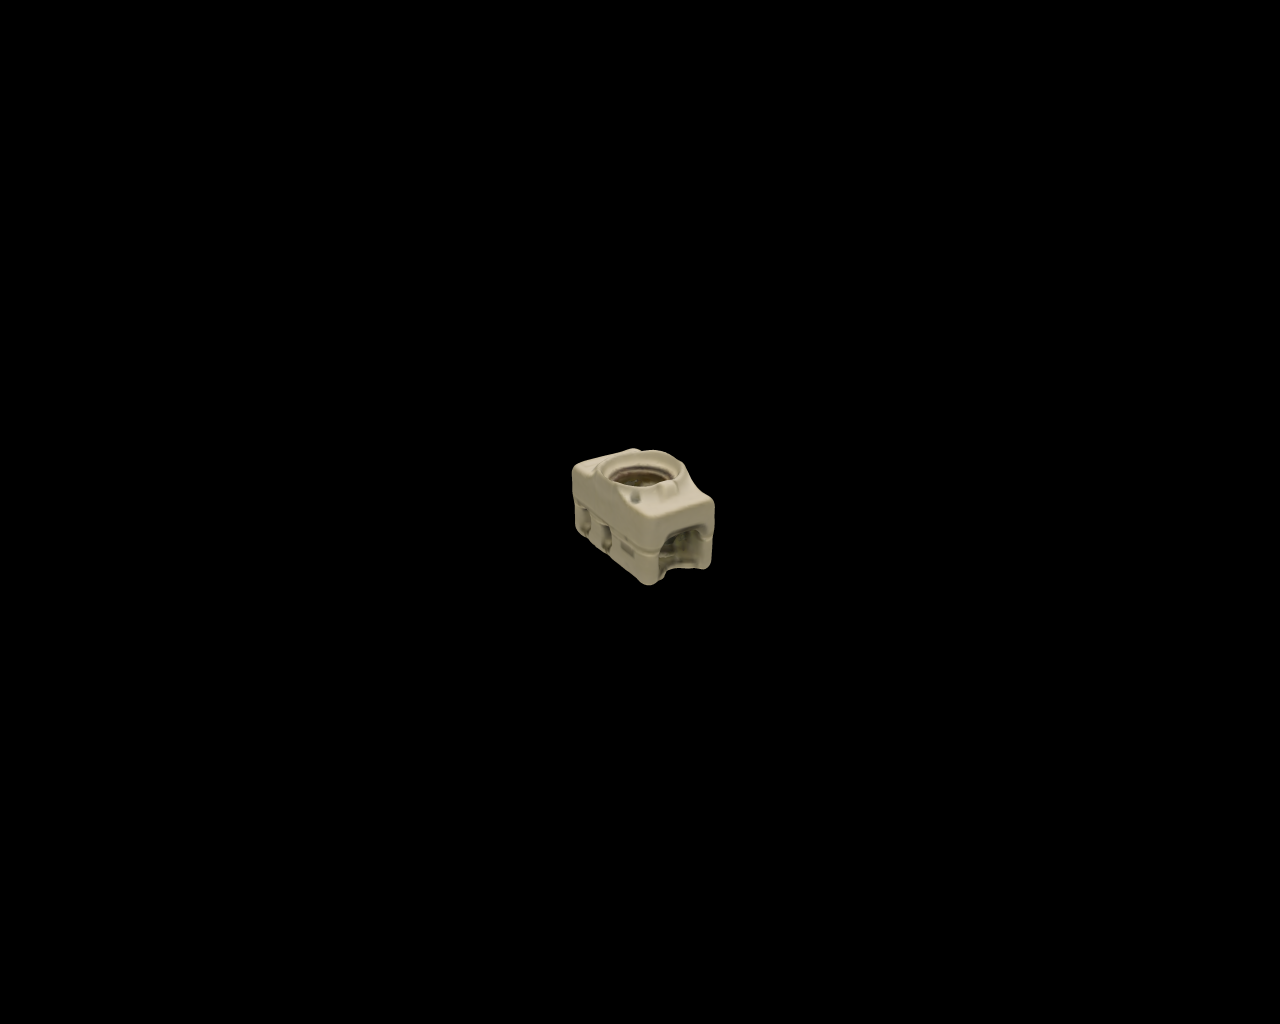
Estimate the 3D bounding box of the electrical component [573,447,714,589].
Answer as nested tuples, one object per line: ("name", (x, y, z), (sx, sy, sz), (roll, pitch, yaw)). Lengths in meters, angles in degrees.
("electrical component", (0.001, -0.003, 0.650), (0.050, 0.055, 0.089), (-16, 31, -28))
